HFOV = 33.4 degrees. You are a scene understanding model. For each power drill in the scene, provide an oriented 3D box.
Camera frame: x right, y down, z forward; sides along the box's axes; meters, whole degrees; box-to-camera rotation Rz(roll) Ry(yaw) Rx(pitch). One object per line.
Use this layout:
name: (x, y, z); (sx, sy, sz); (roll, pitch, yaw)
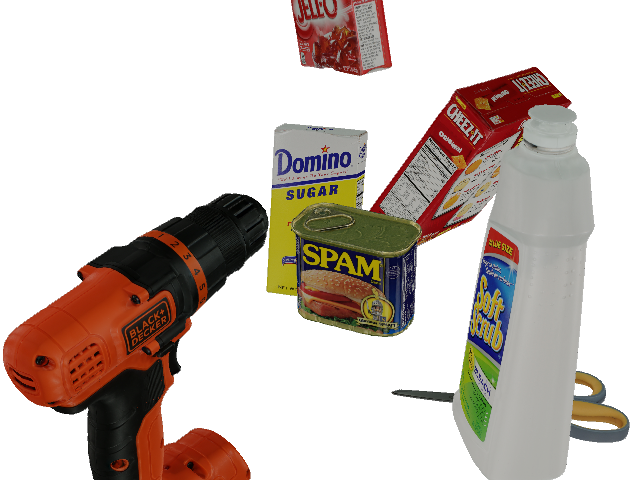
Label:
power drill: (-0.089, 0.082, 0.623); (0.057, 0.188, 0.184); (19, 40, 35)

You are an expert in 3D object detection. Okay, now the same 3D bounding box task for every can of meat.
can of meat: (0.028, 0.025, 0.864); (0.102, 0.084, 0.057); (13, 32, 23)

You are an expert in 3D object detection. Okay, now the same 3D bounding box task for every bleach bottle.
bleach bottle: (0.133, 0.032, 0.687); (0.068, 0.251, 0.102); (-4, 29, -7)

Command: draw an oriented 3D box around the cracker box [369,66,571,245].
cracker box: (0.165, -0.092, 1.225); (0.163, 0.072, 0.214); (-23, -24, -44)

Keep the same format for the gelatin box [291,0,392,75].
gelatin box: (0.011, -0.157, 0.746); (0.030, 0.073, 0.089); (-19, 22, -24)

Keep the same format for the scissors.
scissors: (0.168, 0.132, 0.934); (0.202, 0.016, 0.096); (13, 29, 9)

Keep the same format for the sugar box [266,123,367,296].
sugar box: (-0.004, -0.029, 1.110); (0.093, 0.176, 0.048); (6, 16, 14)
